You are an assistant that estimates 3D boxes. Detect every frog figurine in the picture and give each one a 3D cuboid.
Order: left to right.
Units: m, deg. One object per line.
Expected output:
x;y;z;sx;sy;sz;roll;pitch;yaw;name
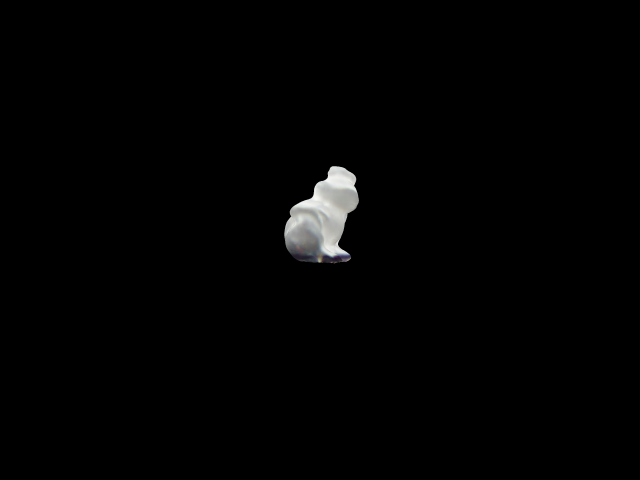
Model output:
0.003;-0.043;0.850;0.122;0.160;0.137;-2;-4;37;frog figurine
